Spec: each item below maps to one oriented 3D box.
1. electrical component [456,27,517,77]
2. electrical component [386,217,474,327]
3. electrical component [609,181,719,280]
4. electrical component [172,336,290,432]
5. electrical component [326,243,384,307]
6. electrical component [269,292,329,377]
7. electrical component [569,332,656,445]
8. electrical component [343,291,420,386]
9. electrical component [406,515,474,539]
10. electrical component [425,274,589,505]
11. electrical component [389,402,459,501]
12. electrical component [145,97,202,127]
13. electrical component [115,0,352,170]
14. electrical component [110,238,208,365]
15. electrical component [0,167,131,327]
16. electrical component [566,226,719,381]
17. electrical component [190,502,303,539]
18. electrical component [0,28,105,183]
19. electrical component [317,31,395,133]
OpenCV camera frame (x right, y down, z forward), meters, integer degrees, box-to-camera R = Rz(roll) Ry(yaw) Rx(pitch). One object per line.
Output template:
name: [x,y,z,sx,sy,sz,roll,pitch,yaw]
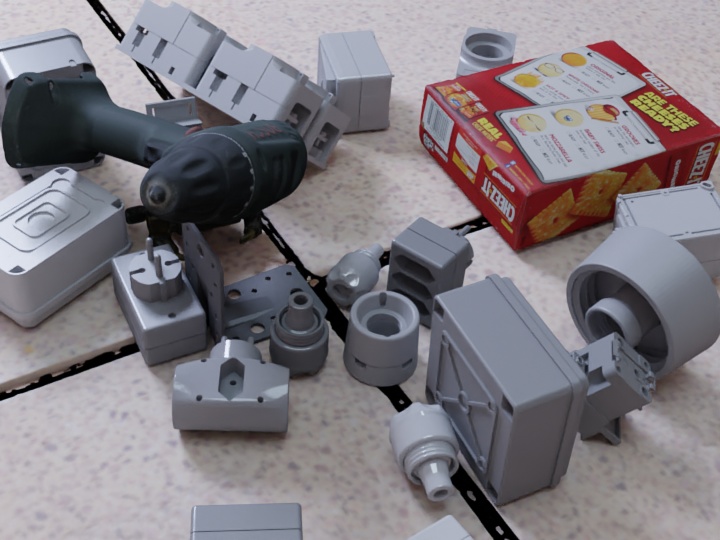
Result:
electrical component: [0.121,-0.193,1.040,0.050,0.055,0.089,10,43,6]
electrical component: [0.062,-0.007,0.830,0.047,0.065,0.077,30,49,24]
electrical component: [0.247,-0.025,0.873,0.096,0.061,0.061,-9,44,-3]
electrical component: [-0.087,0.075,0.745,0.077,0.043,0.079,2,43,-3]
electrical component: [0.000,0.000,0.840,0.035,0.035,0.061,22,44,18]
electrical component: [-0.043,0.043,0.769,0.043,0.062,0.043,3,44,-3]
electrical component: [0.164,0.078,0.740,0.081,0.064,0.042,39,37,-24]
electrical component: [0.016,0.048,0.780,0.055,0.047,0.055,3,43,-2]
electrical component: [0.041,0.199,0.622,0.083,0.047,0.076,-23,49,-27]
electrical component: [0.092,0.079,0.711,0.056,0.108,0.108,-17,47,-18]
electrical component: [0.045,0.122,0.708,0.043,0.043,0.062,-6,45,-12]
electrical component: [-0.158,-0.107,0.916,0.042,0.081,0.064,-11,23,-17]
electrical component: [-0.108,-0.168,0.948,0.186,0.105,0.060,32,95,26]
electrical component: [-0.148,0.011,0.784,0.047,0.075,0.083,-16,47,-21]
electrical component: [-0.240,-0.018,0.821,0.078,0.057,0.113,29,48,24]
electrical component: [0.198,0.029,0.777,0.060,0.108,0.108,-33,54,-25]
electrical component: [-0.066,0.182,0.631,0.066,0.047,0.076,0,44,-6]
electrical component: [-0.264,-0.139,0.907,0.078,0.113,0.057,-18,51,-23]
electrical component: [-0.011,-0.181,1.011,0.061,0.061,0.096,-7,44,-13]
